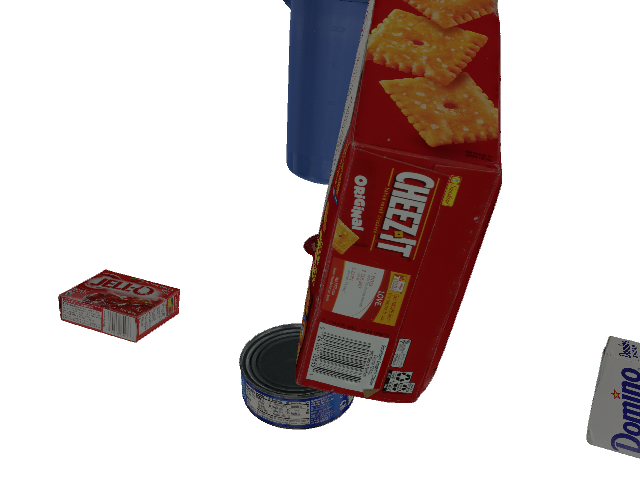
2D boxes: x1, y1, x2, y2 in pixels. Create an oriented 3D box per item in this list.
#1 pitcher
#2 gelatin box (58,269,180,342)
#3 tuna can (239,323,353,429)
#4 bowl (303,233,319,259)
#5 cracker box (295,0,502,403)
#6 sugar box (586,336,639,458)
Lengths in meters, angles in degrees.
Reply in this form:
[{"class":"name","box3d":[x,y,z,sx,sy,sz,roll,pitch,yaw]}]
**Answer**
[{"class":"pitcher","box3d":[0.030,-0.194,1.311,0.144,0.243,0.149,-9,29,-27]},{"class":"gelatin box","box3d":[-0.189,0.059,1.003,0.089,0.030,0.073,14,23,23]},{"class":"tuna can","box3d":[-0.016,0.099,0.785,0.086,0.034,0.086,-1,32,0]},{"class":"bowl","box3d":[0.065,0.026,1.087,0.162,0.055,0.162,-3,13,1]},{"class":"cracker box","box3d":[0.045,-0.049,0.553,0.072,0.164,0.213,12,44,0]},{"class":"sugar box","box3d":[0.319,0.149,0.894,0.176,0.093,0.048,12,24,18]}]
